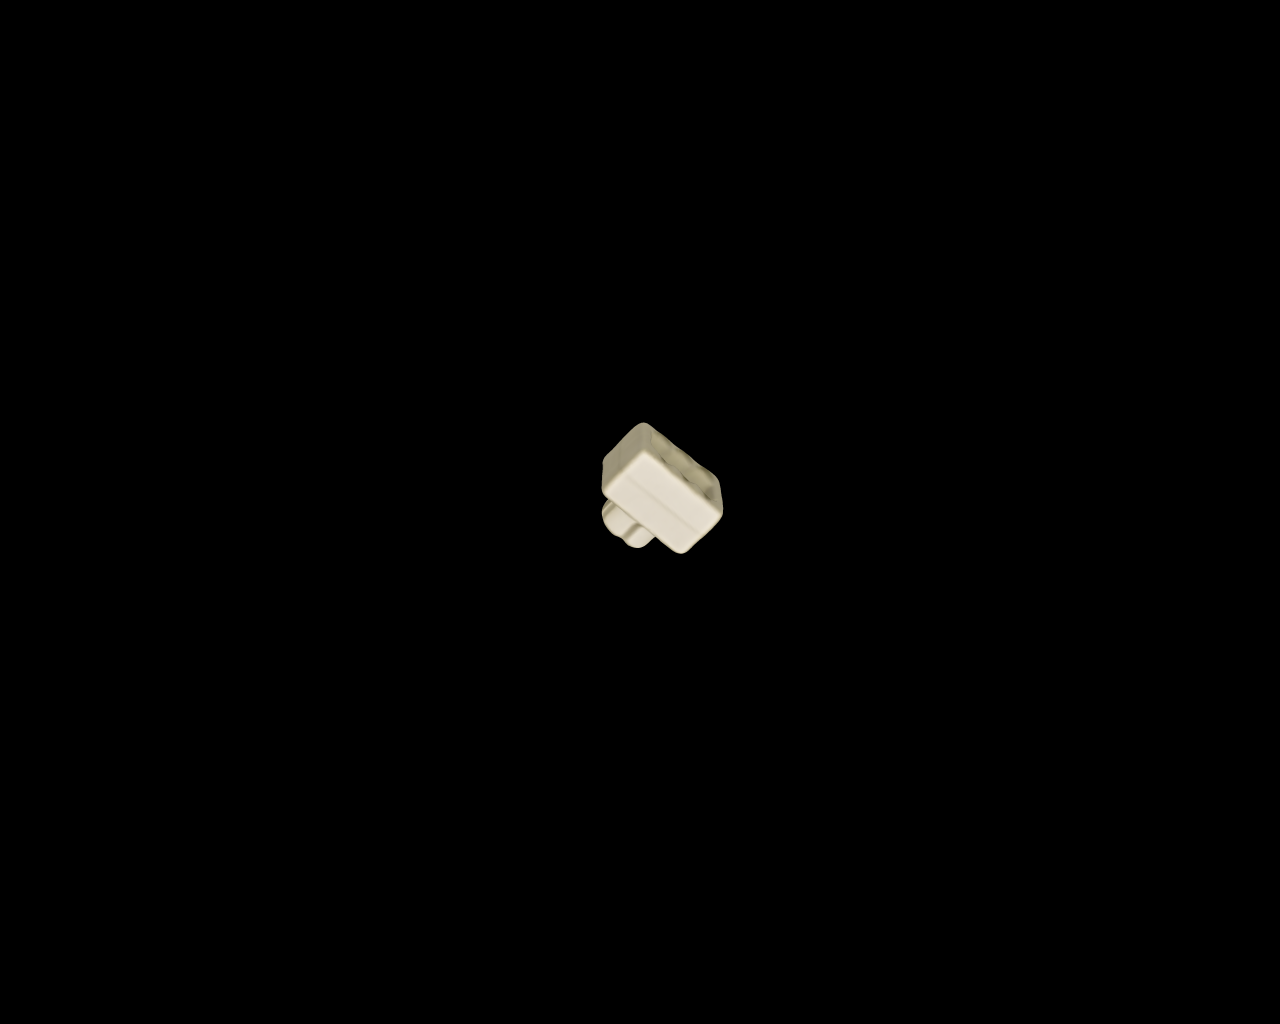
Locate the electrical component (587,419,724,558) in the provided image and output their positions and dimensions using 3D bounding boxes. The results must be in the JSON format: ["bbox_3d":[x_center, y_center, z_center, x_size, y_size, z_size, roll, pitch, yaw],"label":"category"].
[{"bbox_3d":[0.001,-0.003,0.650,0.065,0.076,0.047,38,22,-18],"label":"electrical component"}]
